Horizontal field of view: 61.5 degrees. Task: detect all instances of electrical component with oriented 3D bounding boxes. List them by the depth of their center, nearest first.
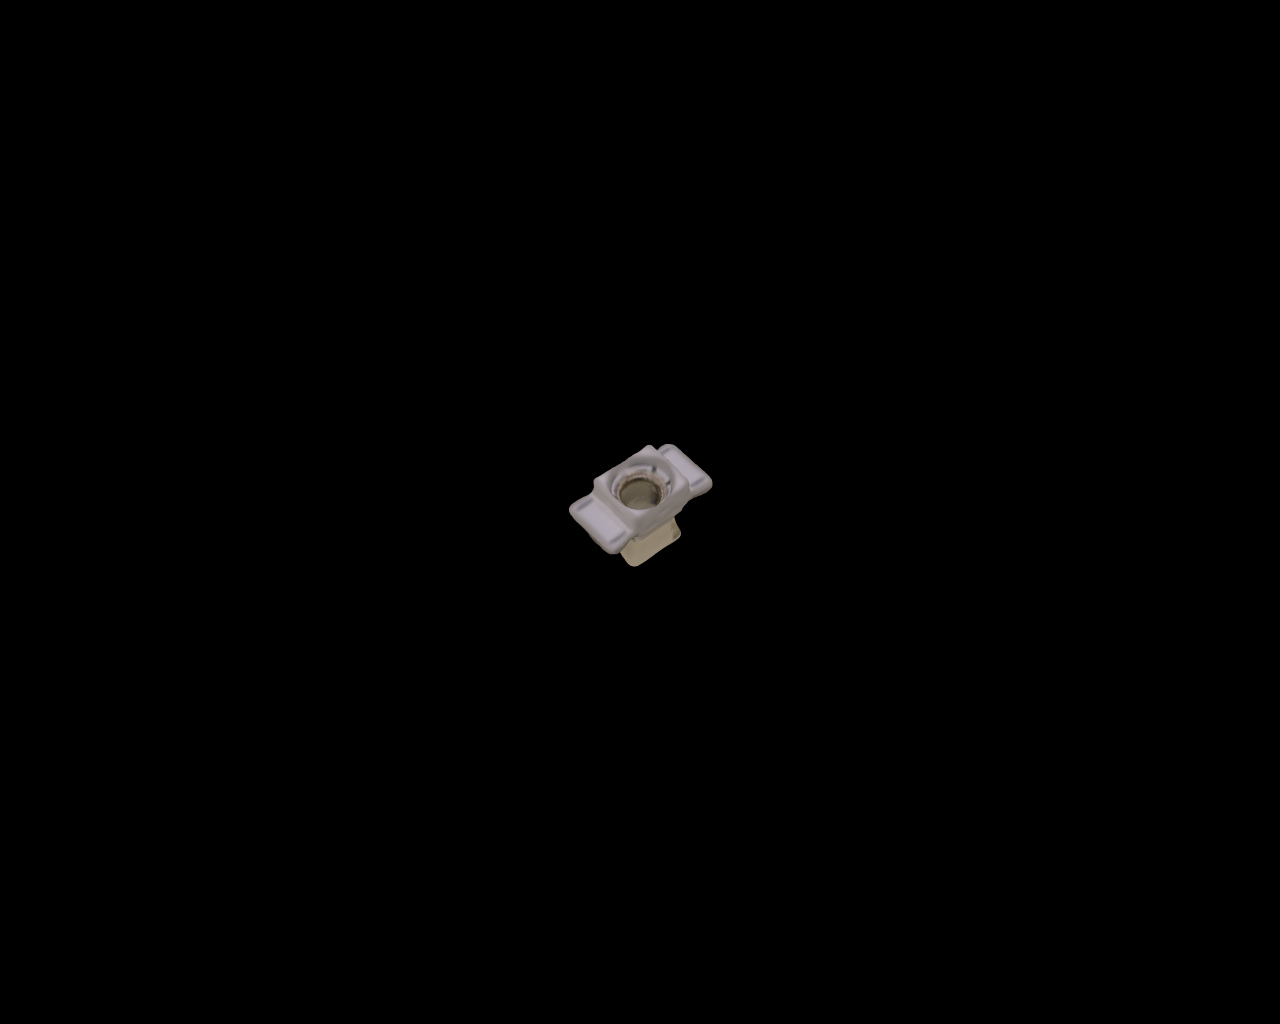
[{"bbox_3d":[0.001,-0.003,0.650,0.081,0.042,0.063,-33,-29,-21],"label":"electrical component"}]
